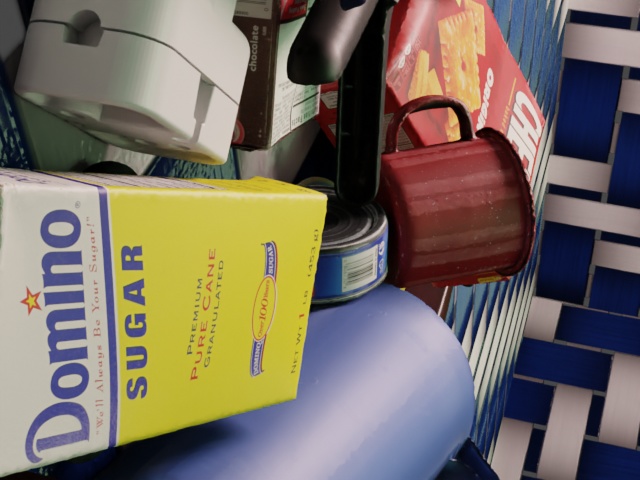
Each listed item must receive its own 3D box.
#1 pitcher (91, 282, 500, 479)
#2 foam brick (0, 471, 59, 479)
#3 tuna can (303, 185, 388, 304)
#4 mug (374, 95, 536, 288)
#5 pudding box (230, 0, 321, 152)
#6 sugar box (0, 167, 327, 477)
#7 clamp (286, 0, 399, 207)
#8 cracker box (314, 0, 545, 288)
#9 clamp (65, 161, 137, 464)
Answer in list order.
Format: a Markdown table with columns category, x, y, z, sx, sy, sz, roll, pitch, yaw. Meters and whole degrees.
| category | x | y | z | sx | sy | sz | roll | pitch | yaw |
| --- | --- | --- | --- | --- | --- | --- | --- | --- | --- |
| pitcher | -0.010 | 0.121 | 0.529 | 0.242 | 0.149 | 0.145 | -33 | 112 | -61 |
| foam brick | -0.110 | 0.105 | 0.345 | 0.078 | 0.053 | 0.051 | 26 | 75 | -74 |
| tuna can | -0.004 | 0.001 | 0.602 | 0.086 | 0.086 | 0.034 | -54 | 149 | -58 |
| mug | 0.070 | -0.028 | 0.640 | 0.093 | 0.081 | 0.117 | -154 | -125 | -70 |
| pudding box | -0.024 | -0.110 | 0.545 | 0.090 | 0.039 | 0.113 | -48 | 148 | -66 |
| sugar box | -0.065 | 0.023 | 0.386 | 0.175 | 0.048 | 0.093 | -5 | 105 | -60 |
| clamp | 0.021 | -0.135 | 0.544 | 0.164 | 0.036 | 0.210 | 51 | 47 | -75 |
| cracker box | 0.084 | -0.094 | 0.755 | 0.213 | 0.072 | 0.164 | 51 | 46 | -39 |
| clamp | -0.069 | 0.035 | 0.482 | 0.171 | 0.039 | 0.120 | 17 | 90 | -68 |
